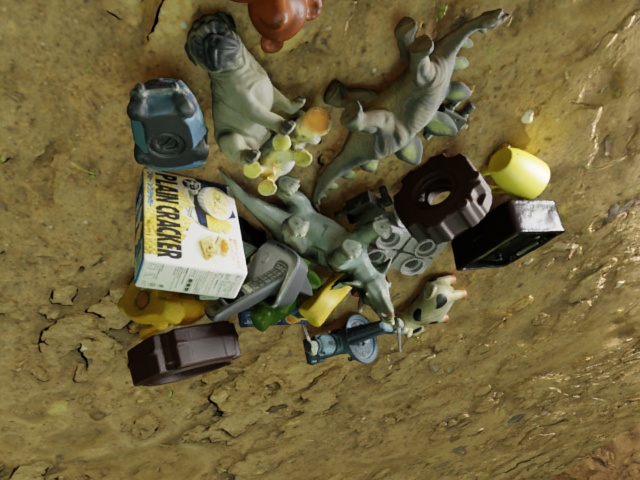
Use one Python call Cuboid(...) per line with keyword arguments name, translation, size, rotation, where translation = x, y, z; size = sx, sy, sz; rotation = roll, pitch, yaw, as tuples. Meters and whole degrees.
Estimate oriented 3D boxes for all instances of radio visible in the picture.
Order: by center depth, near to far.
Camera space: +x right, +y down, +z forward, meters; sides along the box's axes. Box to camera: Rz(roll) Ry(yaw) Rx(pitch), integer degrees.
Cuboid(name="radio", translation=(0.382, -0.006, 1.110), size=(0.131, 0.073, 0.229), rotation=(-2, 161, -17))

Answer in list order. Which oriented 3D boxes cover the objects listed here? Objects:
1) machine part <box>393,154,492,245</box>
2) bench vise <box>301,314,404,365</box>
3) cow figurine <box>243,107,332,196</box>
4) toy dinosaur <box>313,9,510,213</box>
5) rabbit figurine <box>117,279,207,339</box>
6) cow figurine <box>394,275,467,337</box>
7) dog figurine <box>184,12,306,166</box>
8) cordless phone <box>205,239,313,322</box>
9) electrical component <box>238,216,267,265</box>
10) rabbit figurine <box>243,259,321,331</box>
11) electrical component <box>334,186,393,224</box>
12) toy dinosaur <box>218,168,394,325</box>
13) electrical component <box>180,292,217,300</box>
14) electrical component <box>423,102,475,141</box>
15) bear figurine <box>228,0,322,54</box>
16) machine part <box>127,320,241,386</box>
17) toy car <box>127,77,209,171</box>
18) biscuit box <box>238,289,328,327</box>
Cuboid(name="machine part", translation=(0.218, -0.078, 0.977), size=(0.179, 0.179, 0.056), rotation=(-33, 131, 17))
Cuboid(name="bench vise", translation=(0.081, 0.228, 1.266), size=(0.241, 0.129, 0.223), rotation=(-26, 147, 35))
Cuboid(name="cow figurine", translation=(-0.047, -0.154, 0.869), size=(0.167, 0.098, 0.068), rotation=(-38, 110, 20))
Cuboid(name="toy dinosaur", translation=(0.109, -0.193, 0.873), size=(0.198, 0.105, 0.471), rotation=(22, 136, -39))
Cuboid(name="rabbit figurine", translation=(-0.306, 0.140, 1.081), size=(0.162, 0.122, 0.173), rotation=(-31, 153, 19))
Cuboid(name="cow figurine", translation=(0.251, 0.170, 1.301), size=(0.127, 0.086, 0.194), rotation=(0, 137, -26))
Cuboid(name="dog figurine", translation=(-0.141, -0.216, 0.792), size=(0.172, 0.121, 0.190), rotation=(-37, 116, 25))
Cuboid(name="cordless phone", translation=(-0.120, 0.080, 0.921), size=(0.184, 0.147, 0.088), rotation=(-26, 116, -22))
Cuboid(name="electrical component", translation=(-0.166, -0.004, 1.019), size=(0.119, 0.048, 0.075), rotation=(26, 122, -36))
Cuboid(name="rabbit figurine", translation=(-0.080, 0.086, 1.081), size=(0.159, 0.121, 0.170), rotation=(-12, 143, -18))
Cuboid(name="electrical component", translation=(0.085, -0.066, 1.024), size=(0.102, 0.045, 0.078), rotation=(-31, 144, 30))
Cuboid(name="toy dinosaur", translation=(-0.009, -0.002, 0.999), size=(0.405, 0.131, 0.192), rotation=(32, 150, 1))
Cuboid(name="electrical component", translation=(-0.205, 0.060, 1.002), size=(0.115, 0.058, 0.134), rotation=(3, 141, -11))
Cuboid(name="electrical component", translation=(0.226, -0.209, 0.949), size=(0.063, 0.021, 0.094), rotation=(18, 126, -32))
Cuboid(name="bear figurine", translation=(-0.084, -0.315, 0.673), size=(0.120, 0.132, 0.195), rotation=(-31, 129, 18))
Cuboid(name="machine part", translation=(-0.287, 0.245, 1.143), size=(0.201, 0.087, 0.201), rotation=(-2, 157, -43))
Cuboid(name="toy car", translation=(-0.223, -0.179, 0.781), size=(0.109, 0.103, 0.161), rotation=(-8, 146, -7))
Cuboid(name="biscuit box", translation=(-0.081, 0.148, 1.192), size=(0.203, 0.059, 0.062), rotation=(-1, 135, -16))
